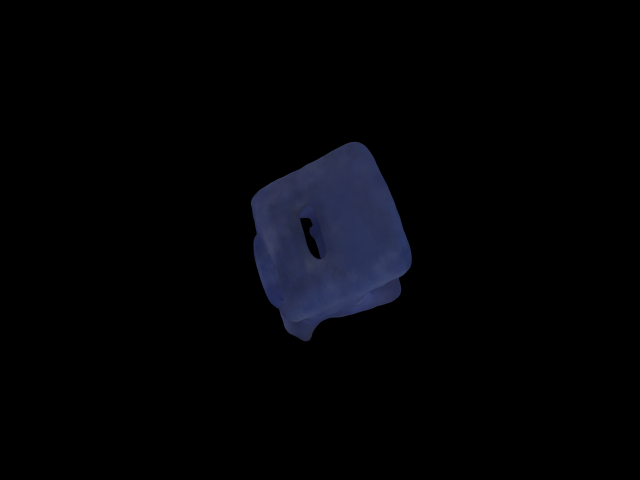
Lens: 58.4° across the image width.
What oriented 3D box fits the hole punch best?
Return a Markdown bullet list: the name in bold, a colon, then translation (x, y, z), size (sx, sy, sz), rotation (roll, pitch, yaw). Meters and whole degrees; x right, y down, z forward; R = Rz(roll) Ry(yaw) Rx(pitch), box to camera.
- **hole punch**: translation (0.004, 0.001, 0.400), size (0.101, 0.091, 0.108), rotation (-17, 68, -7)
